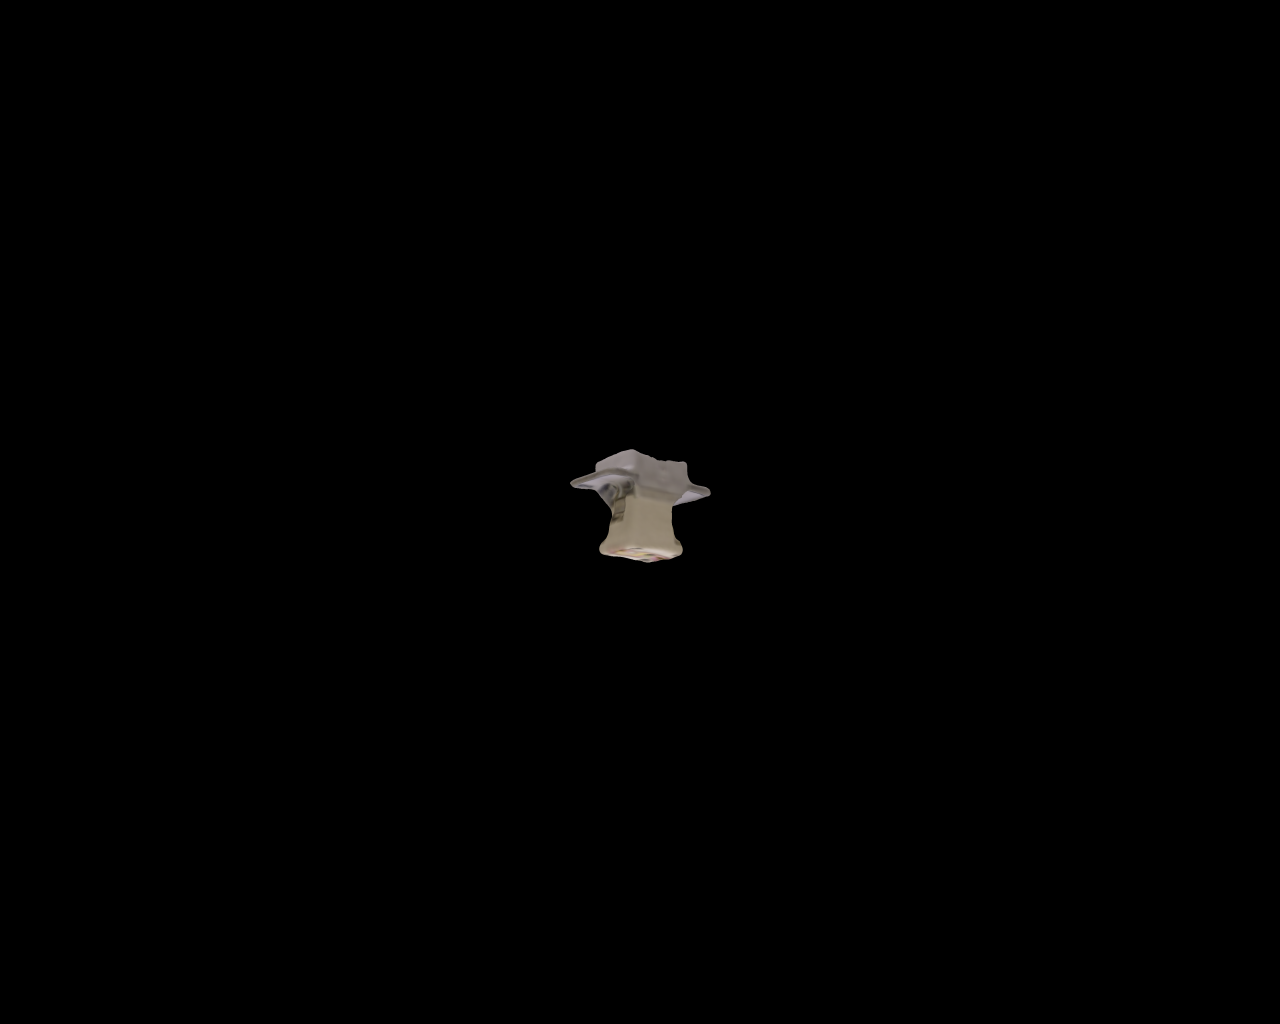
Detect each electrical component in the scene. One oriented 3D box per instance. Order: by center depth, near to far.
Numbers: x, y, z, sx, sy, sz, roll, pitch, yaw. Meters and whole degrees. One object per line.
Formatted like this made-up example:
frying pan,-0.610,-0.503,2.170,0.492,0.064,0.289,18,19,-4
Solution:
electrical component,0.001,-0.003,0.650,0.081,0.064,0.042,11,-17,-37
